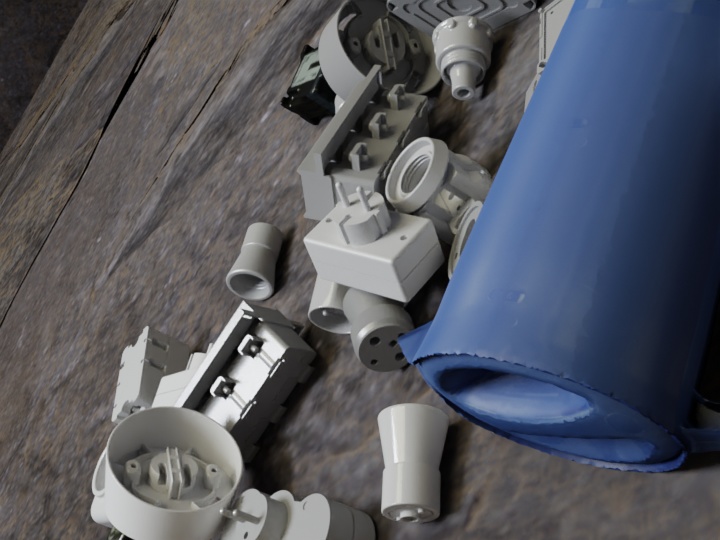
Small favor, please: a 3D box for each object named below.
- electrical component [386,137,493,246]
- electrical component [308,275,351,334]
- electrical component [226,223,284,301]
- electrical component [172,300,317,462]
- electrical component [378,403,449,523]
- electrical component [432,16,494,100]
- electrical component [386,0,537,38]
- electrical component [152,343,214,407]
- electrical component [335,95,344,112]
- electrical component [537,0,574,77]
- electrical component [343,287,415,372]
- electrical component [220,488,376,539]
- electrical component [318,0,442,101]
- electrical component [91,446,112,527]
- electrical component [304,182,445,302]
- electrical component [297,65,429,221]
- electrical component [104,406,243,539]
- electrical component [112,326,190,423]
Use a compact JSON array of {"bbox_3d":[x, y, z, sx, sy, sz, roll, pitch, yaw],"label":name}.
[{"bbox_3d":[0.056,-0.057,0.752,0.058,0.057,0.078,-51,29,19],"label":"electrical component"},{"bbox_3d":[0.000,0.000,0.808,0.079,0.043,0.077,-26,43,49],"label":"electrical component"},{"bbox_3d":[-0.093,-0.011,0.982,0.044,0.044,0.065,-32,34,43],"label":"electrical component"},{"bbox_3d":[-0.093,0.094,0.851,0.063,0.079,0.121,41,103,32],"label":"electrical component"},{"bbox_3d":[0.031,0.119,0.648,0.044,0.044,0.065,-32,44,43],"label":"electrical component"},{"bbox_3d":[0.079,-0.160,0.825,0.048,0.048,0.062,-31,46,45],"label":"electrical component"},{"bbox_3d":[0.084,-0.231,0.845,0.113,0.078,0.057,-13,56,55],"label":"electrical component"},{"bbox_3d":[-0.137,0.097,0.946,0.083,0.047,0.075,-20,48,52],"label":"electrical component"},{"bbox_3d":[0.000,-0.133,0.934,0.043,0.043,0.062,-42,34,33],"label":"electrical component"},{"bbox_3d":[0.162,-0.147,0.651,0.096,0.061,0.061,-33,38,43],"label":"electrical component"},{"bbox_3d":[0.014,0.038,0.748,0.045,0.045,0.055,-50,30,22],"label":"electrical component"},{"bbox_3d":[-0.058,0.171,0.712,0.138,0.074,0.052,-13,53,55],"label":"electrical component"},{"bbox_3d":[0.017,-0.182,0.896,0.064,0.099,0.099,-23,46,59],"label":"electrical component"},{"bbox_3d":[-0.198,0.183,0.957,0.054,0.059,0.095,-20,48,52],"label":"electrical component"},{"bbox_3d":[0.004,-0.028,0.731,0.083,0.075,0.047,15,50,40],"label":"electrical component"},{"bbox_3d":[0.007,-0.088,0.815,0.063,0.078,0.121,11,44,19],"label":"electrical component"},{"bbox_3d":[-0.137,0.152,0.782,0.099,0.099,0.064,-124,44,-60],"label":"electrical component"},{"bbox_3d":[-0.195,0.109,1.025,0.050,0.056,0.089,-42,33,32],"label":"electrical component"}]
